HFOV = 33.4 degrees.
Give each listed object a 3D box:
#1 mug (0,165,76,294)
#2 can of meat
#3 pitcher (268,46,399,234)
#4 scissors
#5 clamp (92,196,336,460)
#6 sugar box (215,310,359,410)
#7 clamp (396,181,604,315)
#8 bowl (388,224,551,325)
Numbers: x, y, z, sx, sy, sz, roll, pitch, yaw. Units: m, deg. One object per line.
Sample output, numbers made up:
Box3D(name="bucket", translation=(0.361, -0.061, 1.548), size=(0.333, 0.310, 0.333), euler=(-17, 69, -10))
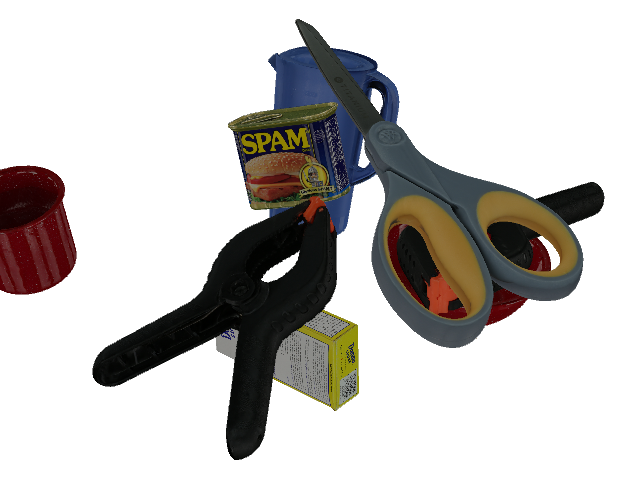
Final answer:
Box3D(name="mug", translation=(-0.267, -0.014, 0.953), size=(0.093, 0.081, 0.117), euler=(-13, 42, -9))
Box3D(name="can of meat", translation=(-0.027, -0.078, 0.995), size=(0.102, 0.084, 0.057), euler=(-4, 18, 25))
Box3D(name="pitcher", translation=(0.005, -0.127, 1.414), size=(0.144, 0.243, 0.149), euler=(-2, 23, -19))
Box3D(name="scissors", translation=(0.050, -0.037, 0.472), size=(0.096, 0.202, 0.016), euler=(-1, -42, -12))
Box3D(name="clamp", translation=(-0.038, 0.047, 0.621), size=(0.120, 0.171, 0.039), euler=(33, -21, 31))
Box3D(name="sugar box", translation=(-0.039, 0.105, 1.145), size=(0.176, 0.093, 0.048), euler=(24, 38, 36))
Box3D(name="clamp", translation=(0.103, -0.009, 0.780), size=(0.165, 0.036, 0.209), euler=(11, 28, 25))
Box3D(name="bowl", translation=(0.129, 0.033, 0.994), size=(0.162, 0.055, 0.162), euler=(2, 35, -1))
